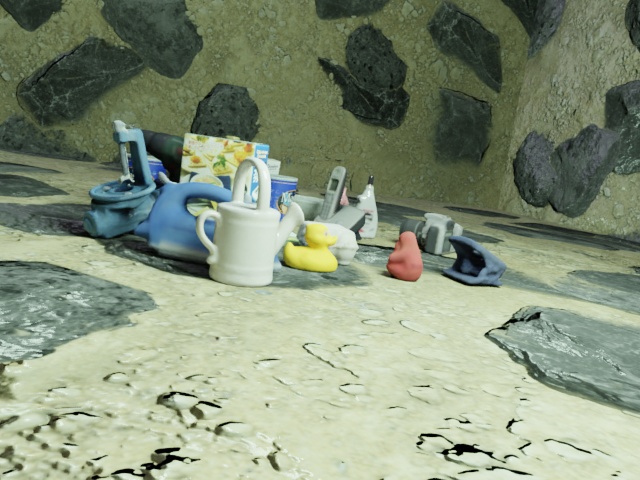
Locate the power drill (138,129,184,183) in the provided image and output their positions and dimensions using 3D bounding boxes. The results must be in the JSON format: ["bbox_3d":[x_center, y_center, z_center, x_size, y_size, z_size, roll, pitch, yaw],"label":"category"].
[{"bbox_3d":[-0.312,-0.124,1.248,0.229,0.208,0.076,10,9,7],"label":"power drill"}]

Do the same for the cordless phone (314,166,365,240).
[{"bbox_3d":[0.058,-0.097,1.499,0.094,0.185,0.147,0,12,-41],"label":"cordless phone"}]

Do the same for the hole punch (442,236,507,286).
[{"bbox_3d":[0.318,0.041,1.172,0.101,0.091,0.108,4,10,-25],"label":"hole punch"}]

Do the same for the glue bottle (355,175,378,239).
[{"bbox_3d":[0.127,-0.092,1.574,0.078,0.173,0.037,4,10,-23],"label":"glue bottle"}]

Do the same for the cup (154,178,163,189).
[{"bbox_3d":[-0.356,-0.098,1.407,0.117,0.095,0.092,14,11,34],"label":"cup"}]

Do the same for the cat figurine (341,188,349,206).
[{"bbox_3d":[0.062,-0.103,1.758,0.067,0.118,0.127,6,9,-13],"label":"cat figurine"}]

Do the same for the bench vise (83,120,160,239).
[{"bbox_3d":[-0.357,-0.116,1.114,0.121,0.220,0.208,12,9,20],"label":"bench vise"}]

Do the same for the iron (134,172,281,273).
[{"bbox_3d":[-0.184,-0.033,1.008,0.258,0.141,0.119,10,9,7],"label":"iron"}]

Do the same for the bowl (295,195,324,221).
[{"bbox_3d":[-0.044,-0.090,1.716,0.167,0.075,0.167,8,9,-1],"label":"bowl"}]

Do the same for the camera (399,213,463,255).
[{"bbox_3d":[0.293,-0.024,1.531,0.136,0.101,0.144,14,11,34],"label":"camera"}]

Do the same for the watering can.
[{"bbox_3d":[-0.108,-0.032,0.902,0.100,0.194,0.173,14,11,32],"label":"watering can"}]

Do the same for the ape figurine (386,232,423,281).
[{"bbox_3d":[0.165,0.029,1.101,0.078,0.092,0.076,3,10,-30],"label":"ape figurine"}]

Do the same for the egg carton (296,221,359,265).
[{"bbox_3d":[0.011,0.004,1.187,0.107,0.069,0.150,5,9,-19],"label":"egg carton"}]

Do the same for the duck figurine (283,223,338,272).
[{"bbox_3d":[-0.015,0.011,1.069,0.104,0.086,0.077,7,9,-9],"label":"duck figurine"}]
